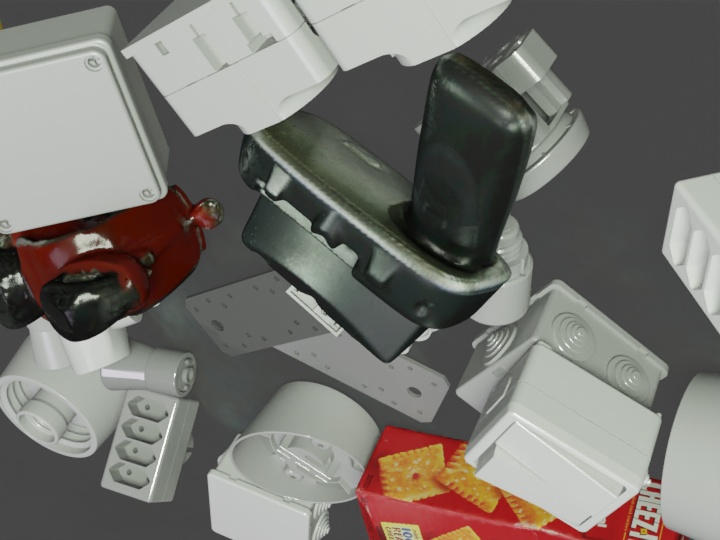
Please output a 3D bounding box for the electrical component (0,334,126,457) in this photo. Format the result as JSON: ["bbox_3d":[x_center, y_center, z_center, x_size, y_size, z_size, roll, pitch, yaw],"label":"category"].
[{"bbox_3d":[-0.252,0.110,0.896,0.108,0.060,0.108,17,138,16],"label":"electrical component"}]

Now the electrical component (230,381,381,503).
[{"bbox_3d":[-0.036,0.130,0.781,0.099,0.064,0.099,17,137,16],"label":"electrical component"}]

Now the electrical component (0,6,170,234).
[{"bbox_3d":[-0.179,-0.086,0.630,0.109,0.056,0.108,-12,129,4],"label":"electrical component"}]

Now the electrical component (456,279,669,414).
[{"bbox_3d":[0.117,0.065,0.636,0.100,0.048,0.100,38,139,-7],"label":"electrical component"}]

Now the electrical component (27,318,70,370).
[{"bbox_3d":[-0.241,0.040,0.836,0.044,0.044,0.065,10,130,23],"label":"electrical component"}]

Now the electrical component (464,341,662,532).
[{"bbox_3d":[0.114,0.097,0.582,0.096,0.061,0.061,31,139,0],"label":"electrical component"}]

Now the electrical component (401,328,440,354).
[{"bbox_3d":[0.034,0.024,0.635,0.035,0.061,0.035,17,137,16],"label":"electrical component"}]

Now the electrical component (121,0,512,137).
[{"bbox_3d":[-0.002,-0.129,0.471,0.186,0.105,0.060,-15,121,40],"label":"electrical component"}]

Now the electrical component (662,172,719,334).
[{"bbox_3d":[0.197,-0.007,0.503,0.076,0.083,0.047,-12,134,-9],"label":"electrical component"}]

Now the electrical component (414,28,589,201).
[{"bbox_3d":[0.073,-0.071,0.521,0.057,0.058,0.078,45,138,-11],"label":"electrical component"}]

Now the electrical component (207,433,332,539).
[{"bbox_3d":[-0.072,0.186,0.871,0.100,0.048,0.099,20,138,13],"label":"electrical component"}]

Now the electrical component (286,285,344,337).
[{"bbox_3d":[0.000,0.000,0.620,0.042,0.064,0.081,42,96,-14],"label":"electrical component"}]

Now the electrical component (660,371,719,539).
[{"bbox_3d":[0.205,0.104,0.587,0.064,0.099,0.099,11,136,31],"label":"electrical component"}]

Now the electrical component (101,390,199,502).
[{"bbox_3d":[-0.159,0.140,0.867,0.047,0.083,0.076,13,174,20],"label":"electrical component"}]

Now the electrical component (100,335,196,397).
[{"bbox_3d":[-0.159,0.075,0.821,0.065,0.044,0.044,8,135,18],"label":"electrical component"}]

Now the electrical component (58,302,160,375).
[{"bbox_3d":[-0.184,0.027,0.779,0.079,0.043,0.077,-20,97,9],"label":"electrical component"}]

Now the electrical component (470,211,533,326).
[{"bbox_3d":[0.076,-0.004,0.597,0.040,0.040,0.078,15,137,18],"label":"electrical component"}]
